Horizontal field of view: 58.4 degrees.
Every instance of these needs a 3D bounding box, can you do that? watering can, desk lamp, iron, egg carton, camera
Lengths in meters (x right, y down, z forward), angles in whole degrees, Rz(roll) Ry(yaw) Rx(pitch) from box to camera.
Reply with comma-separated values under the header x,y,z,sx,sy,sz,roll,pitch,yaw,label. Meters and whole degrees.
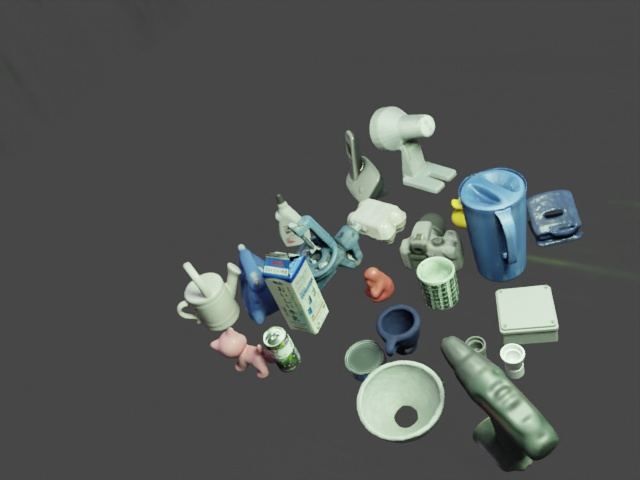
x,y,z,sx,sy,sz,roll,pitch,yaw,label
-0.272,0.122,1.398,0.100,0.194,0.173,18,55,37,watering can
0.251,-0.256,1.558,0.202,0.214,0.118,23,58,40,desk lamp
-0.165,0.084,1.431,0.119,0.142,0.257,-28,41,-7,iron
0.145,-0.049,1.492,0.149,0.070,0.107,19,55,38,egg carton
0.271,-0.006,1.365,0.142,0.101,0.137,2,46,26,camera

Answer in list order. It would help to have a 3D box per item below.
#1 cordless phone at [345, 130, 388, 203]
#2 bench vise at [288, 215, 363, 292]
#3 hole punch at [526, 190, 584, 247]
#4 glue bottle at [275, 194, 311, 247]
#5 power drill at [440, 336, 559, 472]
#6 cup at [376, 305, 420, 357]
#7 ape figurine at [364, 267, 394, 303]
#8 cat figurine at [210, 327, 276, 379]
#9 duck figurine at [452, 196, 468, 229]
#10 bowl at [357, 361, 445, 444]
x,y,z,sx,sy,sz,roll,pitch,yaw,label
0.112,-0.202,1.584,0.094,0.185,0.147,-28,41,-6,cordless phone
0.003,0.002,1.384,0.121,0.220,0.208,14,52,35,bench vise
0.533,-0.051,1.304,0.108,0.091,0.101,-13,41,11,hole punch
-0.084,-0.056,1.522,0.078,0.173,0.037,-15,41,9,glue bottle
0.293,0.287,0.955,0.076,0.209,0.228,-34,42,-13,power drill
0.166,0.207,1.186,0.091,0.095,0.118,3,46,27,cup
0.128,0.098,1.324,0.076,0.092,0.078,-7,43,18,ape figurine
-0.174,0.244,1.281,0.127,0.118,0.067,5,48,29,cat figurine
0.373,-0.081,1.412,0.104,0.086,0.077,-1,45,23,duck figurine
0.158,0.317,1.086,0.167,0.075,0.167,-12,41,12,bowl
